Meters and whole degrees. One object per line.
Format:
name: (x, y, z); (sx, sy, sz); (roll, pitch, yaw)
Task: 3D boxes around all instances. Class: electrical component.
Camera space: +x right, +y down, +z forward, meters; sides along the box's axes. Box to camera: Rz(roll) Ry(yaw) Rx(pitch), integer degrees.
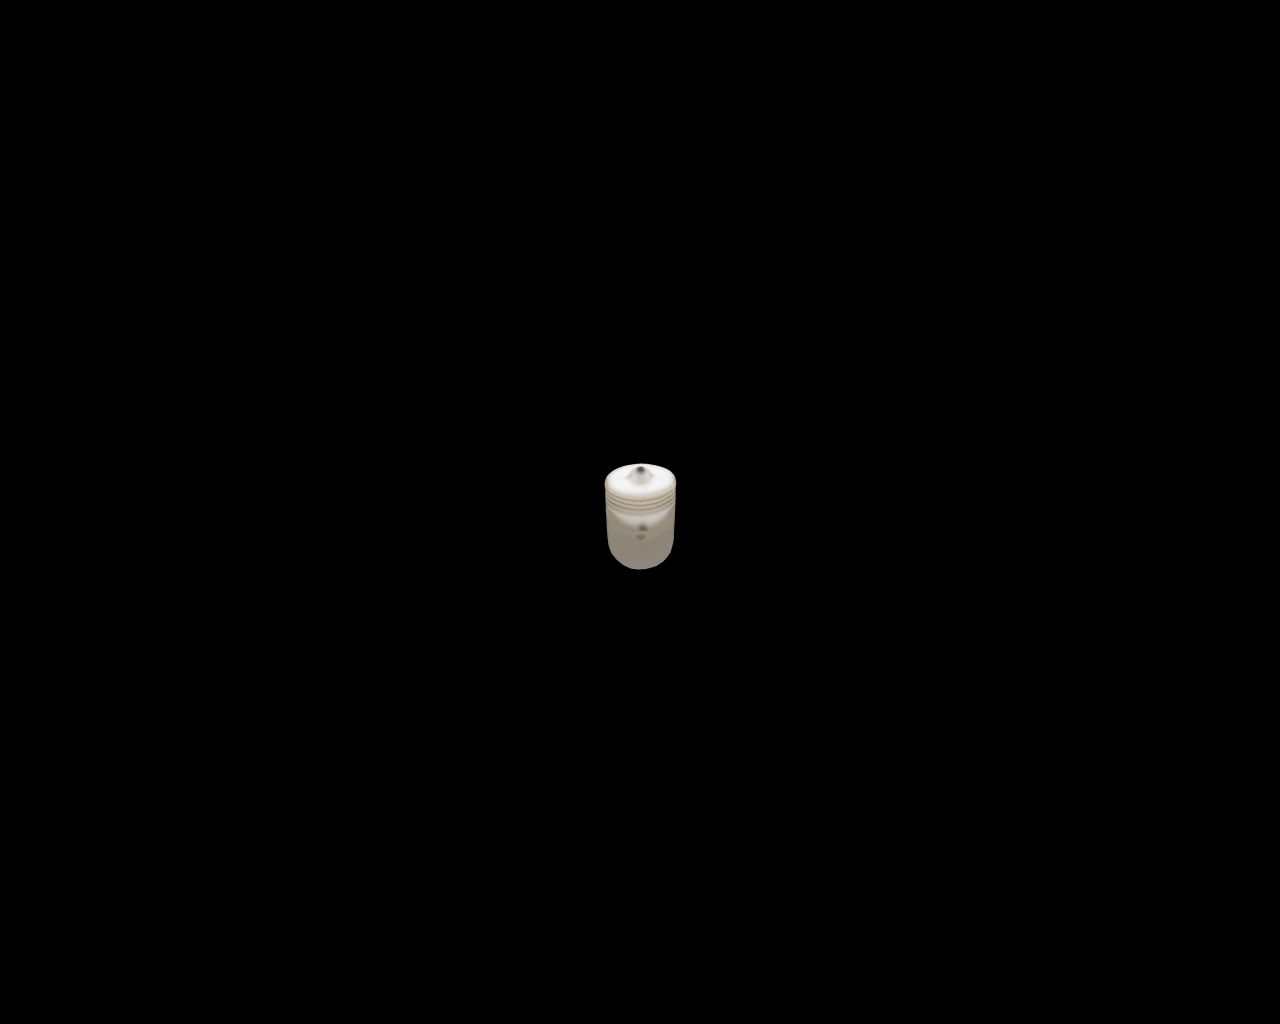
electrical component: (0.001, -0.003, 0.650); (0.043, 0.043, 0.080); (0, -36, 0)
